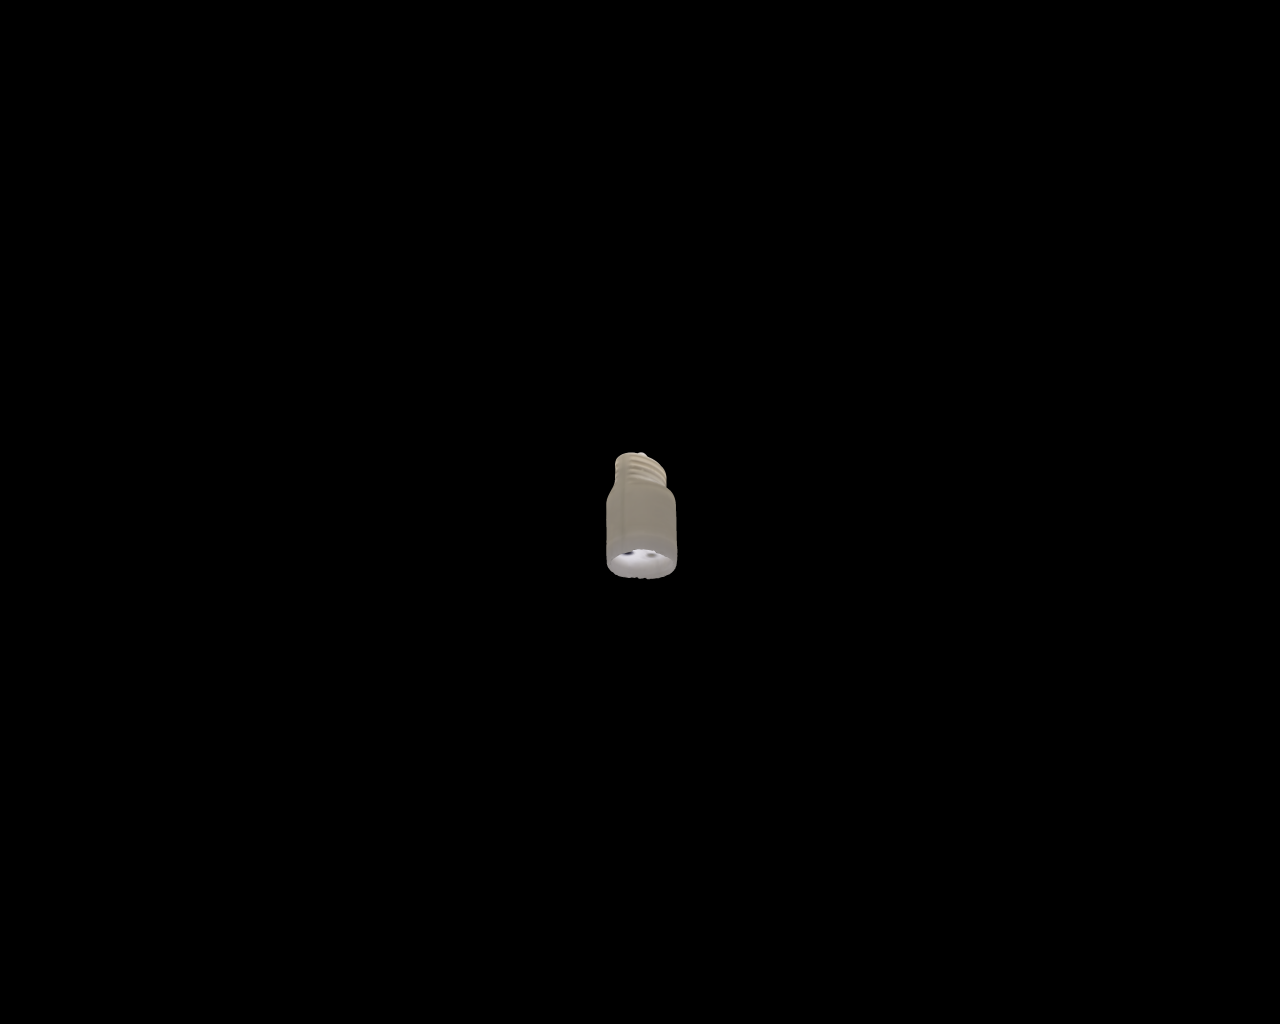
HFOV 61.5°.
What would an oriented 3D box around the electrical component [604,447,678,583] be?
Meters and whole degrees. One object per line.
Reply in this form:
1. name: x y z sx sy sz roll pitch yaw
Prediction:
1. electrical component: 0.001 -0.003 0.650 0.043 0.081 0.043 0 -28 0
